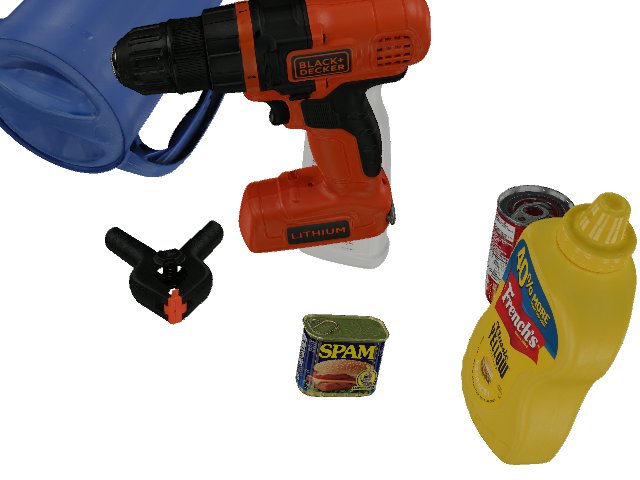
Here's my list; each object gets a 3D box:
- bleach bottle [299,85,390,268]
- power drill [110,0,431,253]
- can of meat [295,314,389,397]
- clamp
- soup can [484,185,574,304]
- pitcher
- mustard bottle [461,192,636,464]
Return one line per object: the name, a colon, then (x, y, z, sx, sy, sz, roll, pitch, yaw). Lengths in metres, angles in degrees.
bleach bottle: (0.034, -0.096, 1.107, 0.102, 0.251, 0.068, 13, 33, 11)
power drill: (-0.024, -0.070, 0.665, 0.184, 0.057, 0.188, -7, -37, -1)
can of meat: (0.024, 0.139, 1.280, 0.102, 0.084, 0.057, 3, 24, -14)
clamp: (-0.139, 0.024, 1.048, 0.120, 0.039, 0.172, -14, 33, -15)
soup can: (0.186, 0.011, 0.957, 0.068, 0.102, 0.068, 1, 35, -1)
pitcher: (-0.147, -0.173, 0.848, 0.145, 0.242, 0.149, 11, -37, 26)
mustard bottle: (0.136, 0.044, 0.622, 0.058, 0.096, 0.192, 1, -41, -13)
